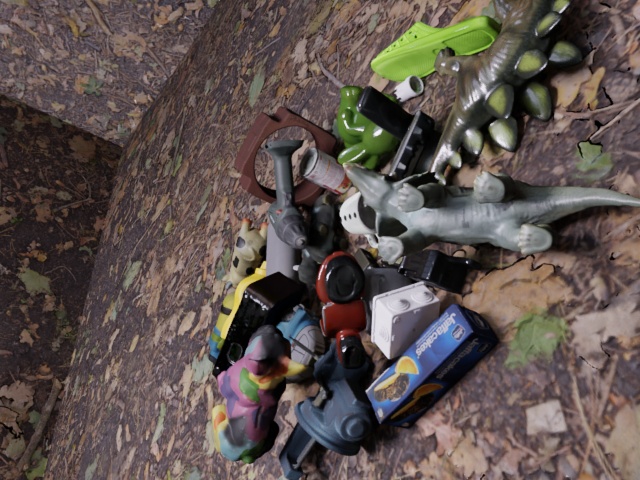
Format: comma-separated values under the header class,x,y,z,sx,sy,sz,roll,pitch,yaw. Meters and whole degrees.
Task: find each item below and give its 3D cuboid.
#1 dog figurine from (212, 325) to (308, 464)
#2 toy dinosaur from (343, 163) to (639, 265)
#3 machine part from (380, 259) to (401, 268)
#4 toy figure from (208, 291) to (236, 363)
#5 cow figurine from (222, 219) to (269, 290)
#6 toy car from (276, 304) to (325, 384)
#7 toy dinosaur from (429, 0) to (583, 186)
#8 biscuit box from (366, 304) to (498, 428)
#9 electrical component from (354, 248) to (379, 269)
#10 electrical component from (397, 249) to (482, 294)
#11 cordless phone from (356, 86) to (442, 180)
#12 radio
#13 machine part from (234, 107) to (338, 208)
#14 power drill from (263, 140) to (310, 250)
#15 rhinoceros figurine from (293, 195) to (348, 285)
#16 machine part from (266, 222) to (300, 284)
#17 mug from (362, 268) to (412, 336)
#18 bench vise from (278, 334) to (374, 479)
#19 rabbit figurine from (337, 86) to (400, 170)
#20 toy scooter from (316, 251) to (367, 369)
class,x,y,z,sx,sy,sz,roll,pitch,yaw
dog figurine,-0.095,0.241,0.842,0.219,0.108,0.191,130,147,-56
toy dinosaur,0.215,-0.040,0.740,0.405,0.192,0.131,4,105,28
machine part,0.147,-0.012,0.922,0.084,0.039,0.138,9,79,66
toy figure,-0.209,0.207,1.257,0.082,0.089,0.180,37,99,51
cow figurine,-0.176,0.049,1.296,0.194,0.085,0.127,121,164,-56
toy car,-0.043,0.209,1.013,0.103,0.109,0.161,28,82,36
toy dinosaur,0.266,-0.240,0.833,0.471,0.105,0.199,-62,35,27
biscuit box,0.155,0.180,0.760,0.202,0.062,0.059,-53,35,22
electrical component,0.065,0.058,0.989,0.078,0.045,0.102,-52,34,24
electrical component,0.182,0.046,0.798,0.119,0.074,0.047,13,80,55
cordless phone,0.122,-0.167,0.921,0.089,0.184,0.146,27,93,54
radio,-0.124,0.184,1.067,0.073,0.131,0.229,29,110,20
machine part,-0.074,-0.178,1.201,0.201,0.201,0.087,-60,28,11
power drill,-0.062,-0.096,1.076,0.232,0.086,0.207,-149,49,-75
rhinoceros figurine,-0.002,-0.003,1.102,0.112,0.073,0.190,-14,58,50
machine part,-0.081,0.040,1.188,0.079,0.079,0.243,-35,44,40
mug,0.103,0.101,0.856,0.081,0.109,0.107,-1,78,17
bench vise,-0.003,0.288,0.876,0.240,0.128,0.224,-58,30,5
rabbit figurine,0.093,-0.212,1.052,0.159,0.121,0.170,-64,28,17
toy scooter,0.033,0.104,0.850,0.135,0.075,0.183,-144,47,-81
